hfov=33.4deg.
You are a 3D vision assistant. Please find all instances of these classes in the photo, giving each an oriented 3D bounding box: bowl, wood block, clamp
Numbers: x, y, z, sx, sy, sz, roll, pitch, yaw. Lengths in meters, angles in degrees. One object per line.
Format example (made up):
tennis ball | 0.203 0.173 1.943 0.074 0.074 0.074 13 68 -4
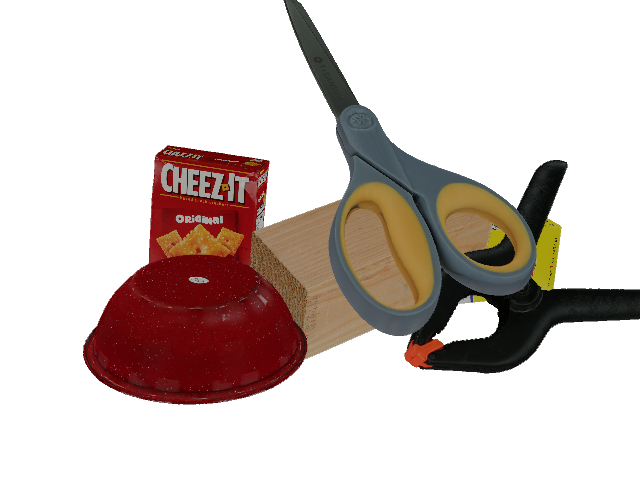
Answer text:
bowl | -0.089 0.053 0.764 0.162 0.055 0.162 2 23 -1
wood block | 0.046 0.017 0.977 0.205 0.090 0.091 -21 46 -28
clamp | 0.135 0.038 0.685 0.171 0.120 0.039 -40 -15 -14

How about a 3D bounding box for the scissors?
scissors | 0.037 -0.043 0.479 0.096 0.202 0.016 2 -39 -10

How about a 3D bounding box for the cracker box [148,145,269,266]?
cracker box | -0.172 -0.024 1.619 0.164 0.214 0.072 9 19 7

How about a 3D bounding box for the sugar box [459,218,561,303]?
sugar box | 0.200 0.025 1.280 0.176 0.093 0.048 -6 20 -23
